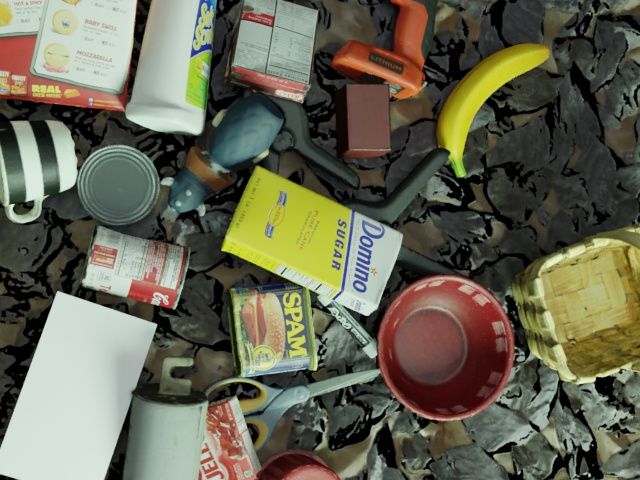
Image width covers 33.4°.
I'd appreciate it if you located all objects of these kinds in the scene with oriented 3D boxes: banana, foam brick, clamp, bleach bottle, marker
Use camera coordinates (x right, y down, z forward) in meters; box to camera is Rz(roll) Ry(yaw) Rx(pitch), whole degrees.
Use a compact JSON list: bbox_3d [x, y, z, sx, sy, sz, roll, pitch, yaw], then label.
[{"bbox_3d":[0.191,-0.168,1.244,0.069,0.037,0.197,42,78,-23],"label":"banana"},{"bbox_3d":[0.048,-0.133,1.196,0.051,0.053,0.078,0,86,-14],"label":"foam brick"},{"bbox_3d":[-0.048,-0.097,1.178,0.120,0.039,0.171,-34,87,-11],"label":"clamp"},{"bbox_3d":[-0.145,-0.242,1.125,0.068,0.102,0.251,7,88,13],"label":"bleach bottle"},{"bbox_3d":[0.069,-0.016,1.197,0.209,0.036,0.164,-5,91,-12],"label":"clamp"},{"bbox_3d":[0.024,0.082,1.189,0.020,0.020,0.121,-44,96,-13],"label":"marker"}]

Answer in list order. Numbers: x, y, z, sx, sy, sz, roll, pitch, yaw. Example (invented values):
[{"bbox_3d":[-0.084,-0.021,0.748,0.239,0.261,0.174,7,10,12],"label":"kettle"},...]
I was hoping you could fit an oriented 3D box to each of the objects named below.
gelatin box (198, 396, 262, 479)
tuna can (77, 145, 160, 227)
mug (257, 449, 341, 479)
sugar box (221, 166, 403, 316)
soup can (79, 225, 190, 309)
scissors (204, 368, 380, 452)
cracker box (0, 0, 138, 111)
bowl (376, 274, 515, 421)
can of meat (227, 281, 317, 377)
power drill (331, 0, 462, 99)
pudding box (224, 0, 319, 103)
[{"bbox_3d":[-0.110,0.218,1.124,0.073,0.030,0.089,-19,90,14],"label":"gelatin box"},{"bbox_3d":[-0.215,-0.056,1.135,0.086,0.034,0.086,1,85,-14],"label":"tuna can"},{"bbox_3d":[-0.014,0.283,1.131,0.093,0.082,0.117,-29,92,-14],"label":"mug"},{"bbox_3d":[-0.007,0.001,1.129,0.176,0.048,0.093,23,68,-4],"label":"sugar box"},{"bbox_3d":[-0.193,0.028,1.116,0.102,0.069,0.068,14,82,-12],"label":"soup can"},{"bbox_3d":[-0.029,0.188,1.169,0.201,0.016,0.096,2,87,-13],"label":"scissors"},{"bbox_3d":[-0.265,-0.246,1.071,0.164,0.072,0.214,5,118,-13],"label":"cracker box"},{"bbox_3d":[0.133,0.119,1.193,0.162,0.055,0.162,1,85,-14],"label":"bowl"},{"bbox_3d":[-0.053,0.095,1.151,0.083,0.057,0.102,-6,87,-12],"label":"can of meat"},{"bbox_3d":[0.079,-0.270,1.212,0.184,0.057,0.187,22,81,-11],"label":"power drill"},{"bbox_3d":[-0.051,-0.213,1.168,0.090,0.039,0.113,14,61,-13],"label":"pudding box"}]
